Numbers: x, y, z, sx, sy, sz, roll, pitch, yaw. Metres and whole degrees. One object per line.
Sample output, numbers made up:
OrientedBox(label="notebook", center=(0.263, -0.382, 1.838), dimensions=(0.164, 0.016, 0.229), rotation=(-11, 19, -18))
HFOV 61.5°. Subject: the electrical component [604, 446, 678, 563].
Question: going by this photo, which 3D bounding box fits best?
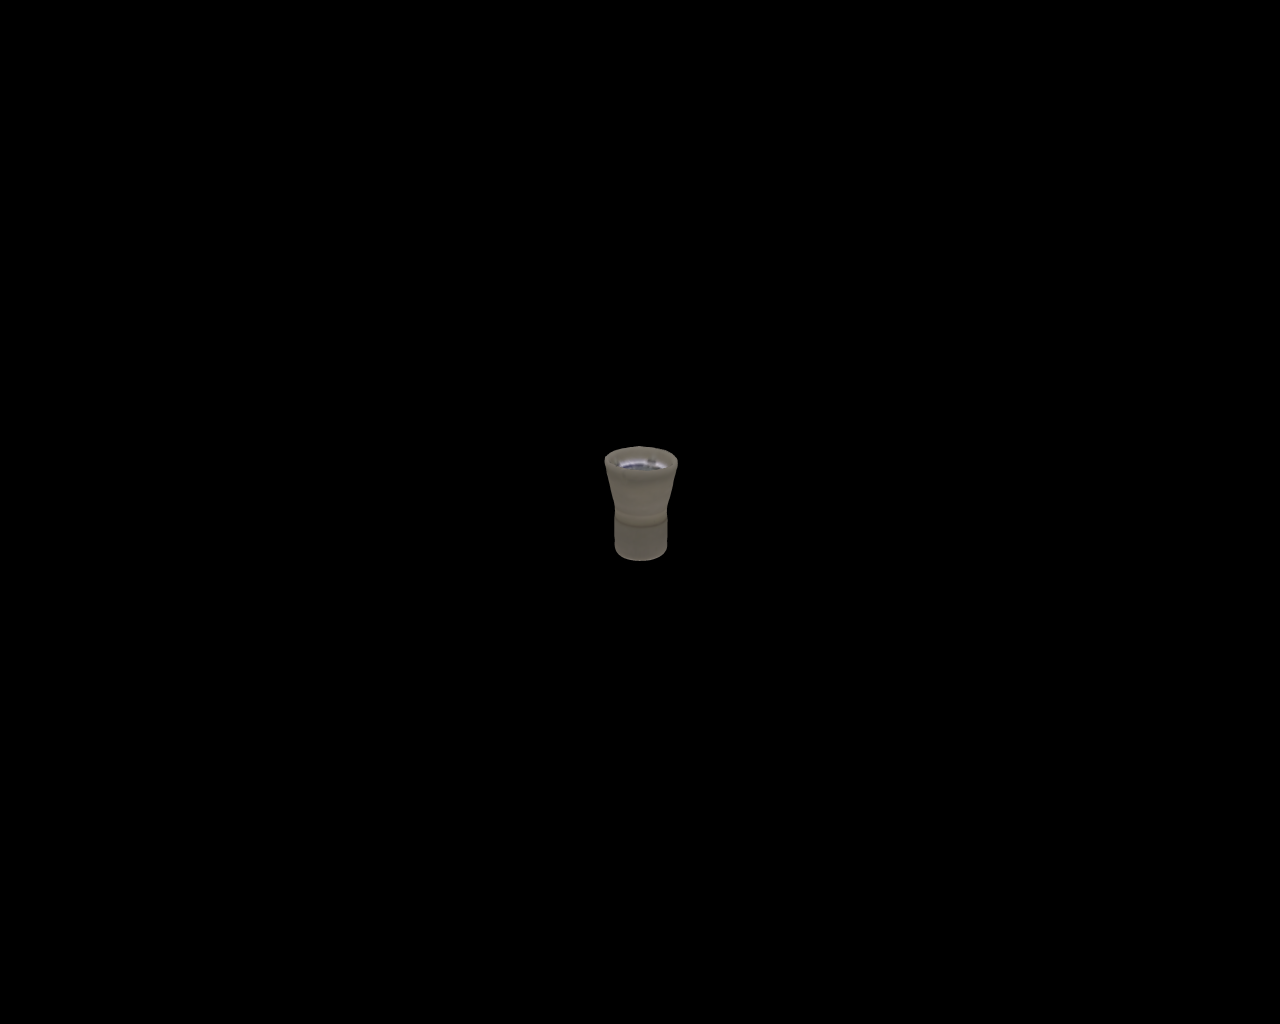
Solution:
OrientedBox(label="electrical component", center=(0.001, -0.003, 0.650), dimensions=(0.044, 0.065, 0.044), rotation=(0, 23, 0))
